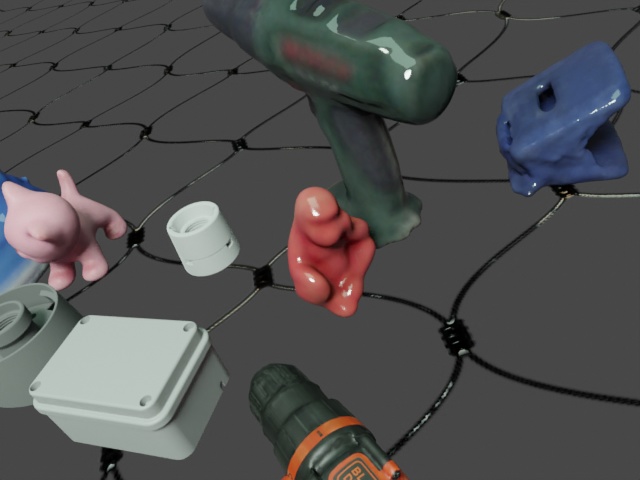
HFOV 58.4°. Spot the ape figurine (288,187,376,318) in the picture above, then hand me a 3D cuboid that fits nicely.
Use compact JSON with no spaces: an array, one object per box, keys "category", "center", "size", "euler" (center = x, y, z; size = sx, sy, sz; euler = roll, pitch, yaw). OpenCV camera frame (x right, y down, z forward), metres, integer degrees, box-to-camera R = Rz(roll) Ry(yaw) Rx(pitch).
[{"category":"ape figurine","center":[0.004,0.002,0.436],"size":[0.078,0.092,0.076],"euler":[-32,39,-15]}]

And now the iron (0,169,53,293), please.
[{"category":"iron","center":[-0.357,-0.002,0.557],"size":[0.118,0.142,0.258],"euler":[1,42,25]}]

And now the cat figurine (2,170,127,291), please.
[{"category":"cat figurine","center":[-0.252,-0.017,0.550],"size":[0.067,0.118,0.127],"euler":[-14,38,8]}]

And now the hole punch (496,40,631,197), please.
[{"category":"hole punch","center":[0.199,-0.103,0.479],"size":[0.101,0.091,0.108],"euler":[-7,40,16]}]

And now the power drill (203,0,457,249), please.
[{"category":"power drill","center":[0.009,-0.101,0.463],"size":[0.228,0.209,0.076],"euler":[23,54,41]}]
